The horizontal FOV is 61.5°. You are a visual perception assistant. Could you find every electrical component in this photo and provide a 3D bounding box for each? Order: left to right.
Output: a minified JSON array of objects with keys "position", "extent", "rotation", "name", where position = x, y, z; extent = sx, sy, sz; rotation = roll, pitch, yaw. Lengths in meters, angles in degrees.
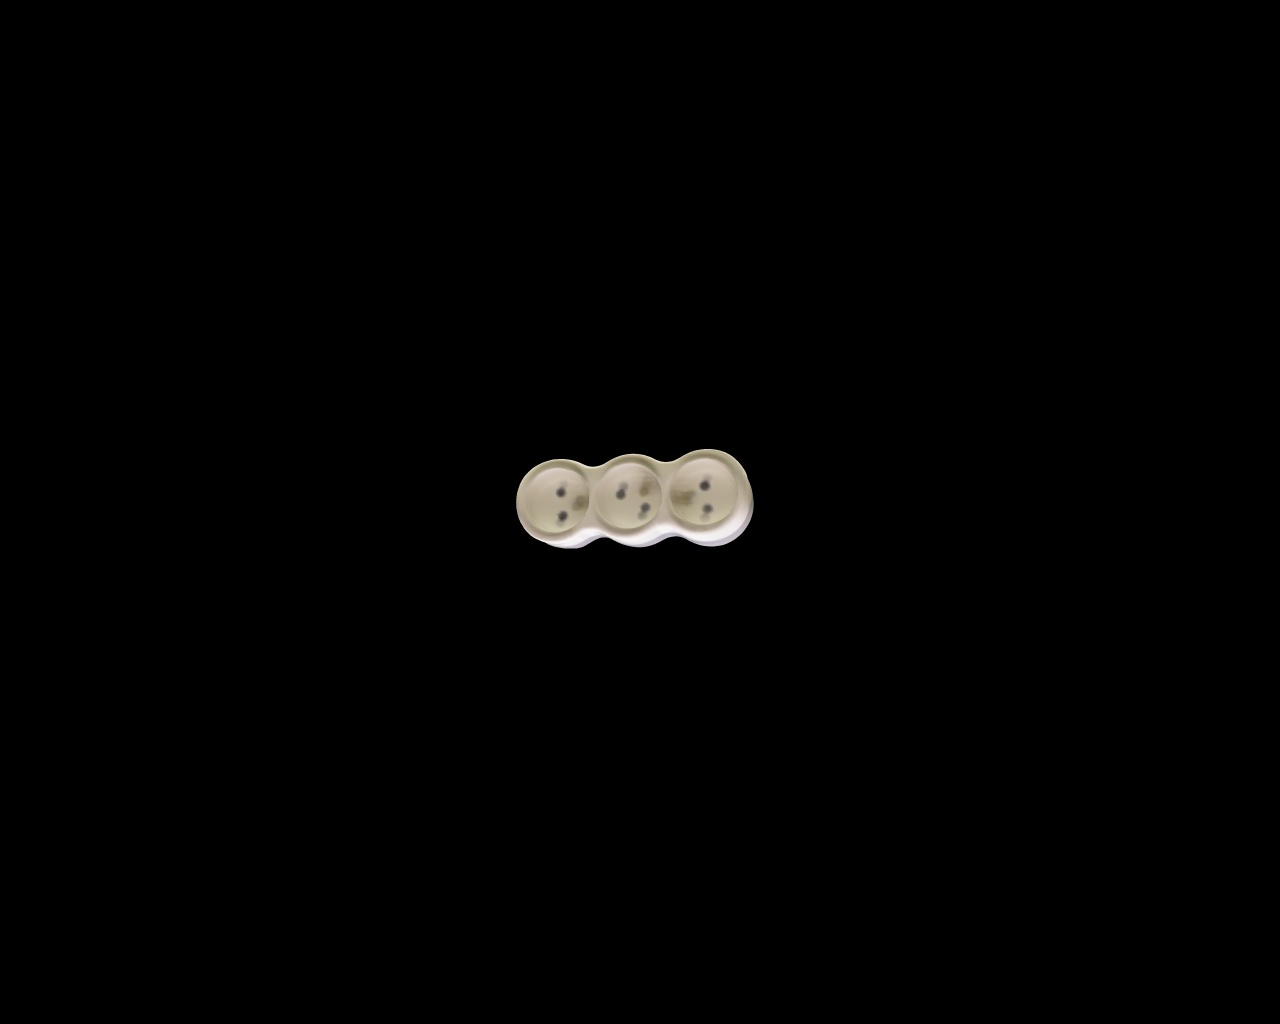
[{"position":[0.001,-0.003,0.650],"extent":[0.138,0.052,0.073],"rotation":[-2,-11,12],"name":"electrical component"}]
